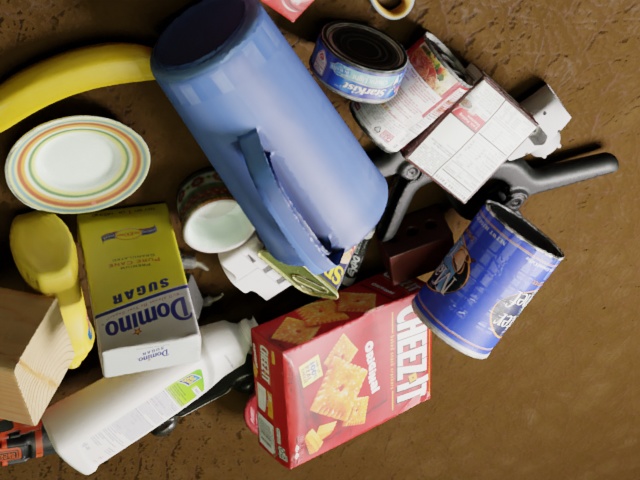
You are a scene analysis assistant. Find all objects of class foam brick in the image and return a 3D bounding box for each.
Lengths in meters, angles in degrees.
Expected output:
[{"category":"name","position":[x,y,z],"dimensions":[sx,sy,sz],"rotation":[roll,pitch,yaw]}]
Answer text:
[{"category":"foam brick","position":[0.106,0.005,1.194],"dimensions":[0.078,0.053,0.051],"rotation":[-21,139,-3]}]

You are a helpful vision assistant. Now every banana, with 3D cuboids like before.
[{"category":"banana","position":[-0.214,-0.134,0.924],"dimensions":[0.197,0.037,0.069],"rotation":[-15,138,-7]}]

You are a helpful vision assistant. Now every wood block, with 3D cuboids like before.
[{"category":"wood block","position":[-0.351,0.095,1.002],"dimensions":[0.206,0.090,0.091],"rotation":[11,138,12]}]

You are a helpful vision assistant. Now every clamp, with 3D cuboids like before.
[{"category":"clamp","position":[0.212,-0.045,1.196],"dimensions":[0.209,0.036,0.165],"rotation":[6,132,-25]},{"category":"clamp","position":[0.092,-0.070,1.116],"dimensions":[0.171,0.039,0.120],"rotation":[-32,136,12]}]

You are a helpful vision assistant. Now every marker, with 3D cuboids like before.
[{"category":"marker","position":[0.039,0.025,1.212],"dimensions":[0.020,0.020,0.121],"rotation":[-1,135,-22]}]

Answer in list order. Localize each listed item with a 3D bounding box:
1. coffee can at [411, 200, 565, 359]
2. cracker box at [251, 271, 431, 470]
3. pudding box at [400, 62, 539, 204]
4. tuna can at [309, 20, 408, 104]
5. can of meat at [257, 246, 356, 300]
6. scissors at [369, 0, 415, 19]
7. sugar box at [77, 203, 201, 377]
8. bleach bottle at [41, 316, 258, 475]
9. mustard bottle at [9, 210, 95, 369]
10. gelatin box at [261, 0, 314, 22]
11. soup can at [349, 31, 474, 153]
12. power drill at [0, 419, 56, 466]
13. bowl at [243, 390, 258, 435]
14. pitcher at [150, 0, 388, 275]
[{"category":"coffee can","position":[0.179,0.042,1.149],"dimensions":[0.102,0.103,0.140],"rotation":[21,111,-38]},{"category":"cracker box","position":[0.030,0.144,1.215],"dimensions":[0.213,0.072,0.164],"rotation":[-21,124,-30]},{"category":"pudding box","position":[0.147,-0.104,1.060],"dimensions":[0.090,0.039,0.114],"rotation":[35,108,-29]},{"category":"tuna can","position":[0.035,-0.162,0.961],"dimensions":[0.086,0.086,0.034],"rotation":[2,132,-25]},{"category":"can of meat","position":[-0.007,0.001,1.103],"dimensions":[0.058,0.084,0.102],"rotation":[8,157,39]},{"category":"scissors","position":[0.065,-0.275,0.907],"dimensions":[0.096,0.016,0.201],"rotation":[-21,139,-3]},{"category":"sugar box","position":[-0.176,0.043,1.022],"dimensions":[0.093,0.176,0.048],"rotation":[-9,137,-15]},{"category":"bleach bottle","position":[-0.174,0.161,1.176],"dimensions":[0.250,0.068,0.102],"rotation":[-30,152,-5]},{"category":"mustard bottle","position":[-0.263,0.066,1.070],"dimensions":[0.058,0.096,0.192],"rotation":[-20,140,-19]},{"category":"gelatin box","position":[-0.031,-0.235,0.898],"dimensions":[0.073,0.030,0.089],"rotation":[-42,135,22]},{"category":"soup can","position":[0.086,-0.140,1.020],"dimensions":[0.102,0.068,0.068],"rotation":[-41,135,21]},{"category":"power drill","position":[-0.333,0.183,1.197],"dimensions":[0.184,0.057,0.188],"rotation":[-7,136,-20]},{"category":"bowl","position":[-0.022,0.181,1.325],"dimensions":[0.162,0.055,0.162],"rotation":[-12,138,-11]},{"category":"pitcher","position":[-0.044,-0.090,0.948],"dimensions":[0.145,0.149,0.242],"rotation":[-52,133,-19]}]
